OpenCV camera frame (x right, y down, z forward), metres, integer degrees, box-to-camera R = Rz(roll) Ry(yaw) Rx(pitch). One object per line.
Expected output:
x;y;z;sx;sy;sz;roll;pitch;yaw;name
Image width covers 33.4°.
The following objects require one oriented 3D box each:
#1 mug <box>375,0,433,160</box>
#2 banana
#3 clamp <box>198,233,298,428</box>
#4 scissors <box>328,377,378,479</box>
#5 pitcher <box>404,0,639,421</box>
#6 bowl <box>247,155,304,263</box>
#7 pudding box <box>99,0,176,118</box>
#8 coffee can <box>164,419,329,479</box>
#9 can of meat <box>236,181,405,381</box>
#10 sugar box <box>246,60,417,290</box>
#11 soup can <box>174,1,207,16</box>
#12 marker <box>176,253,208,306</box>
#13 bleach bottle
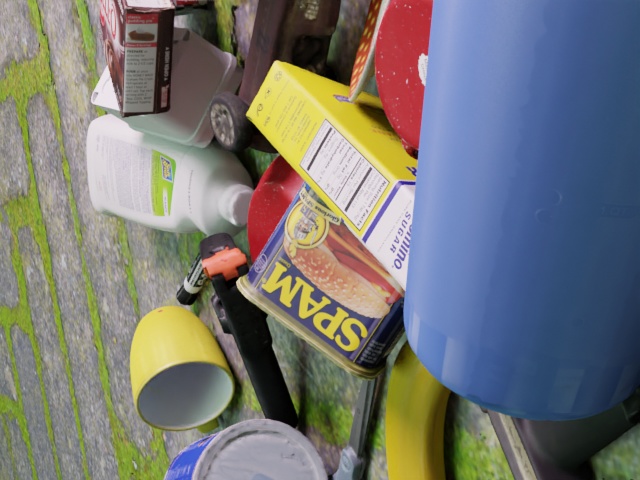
0.076;-0.079;0.520;0.093;0.081;0.117;64;148;24;mug
0.067;0.125;0.659;0.070;0.037;0.198;42;135;52;banana
-0.063;0.044;0.801;0.210;0.036;0.165;80;166;-62;clamp
0.030;0.178;0.765;0.096;0.016;0.202;61;148;32;scissors
0.109;-0.050;0.400;0.149;0.144;0.243;41;138;39;pitcher
-0.005;0.001;0.723;0.162;0.055;0.162;32;128;53;bowl
-0.133;-0.156;0.763;0.113;0.039;0.090;-116;26;-43;pudding box
-0.062;0.198;0.833;0.140;0.102;0.103;140;114;-67;coffee can
0.016;0.018;0.633;0.102;0.057;0.084;36;105;13;can of meat
0.040;-0.032;0.586;0.176;0.093;0.048;45;115;42;sugar box
-0.128;-0.229;0.843;0.069;0.068;0.102;9;109;60;soup can
-0.106;0.026;0.950;0.020;0.020;0.121;66;149;21;marker
-0.123;-0.045;0.912;0.251;0.067;0.102;23;121;54;bleach bottle
